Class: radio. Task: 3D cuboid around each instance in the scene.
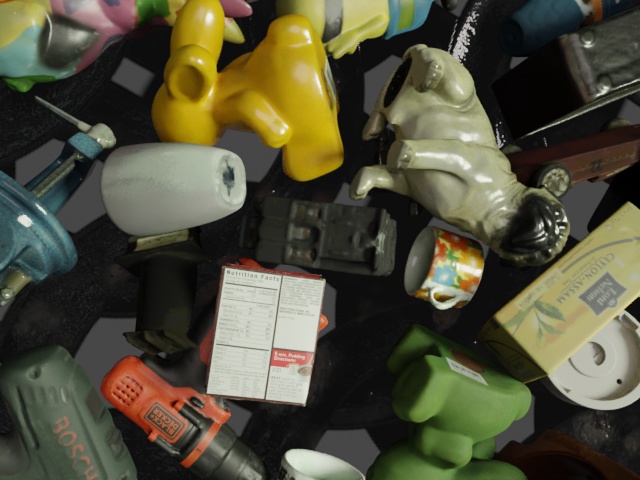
[{"bbox_3d":[0.309,-0.184,0.547,0.230,0.131,0.073,-24,90,-10],"label":"radio"}]

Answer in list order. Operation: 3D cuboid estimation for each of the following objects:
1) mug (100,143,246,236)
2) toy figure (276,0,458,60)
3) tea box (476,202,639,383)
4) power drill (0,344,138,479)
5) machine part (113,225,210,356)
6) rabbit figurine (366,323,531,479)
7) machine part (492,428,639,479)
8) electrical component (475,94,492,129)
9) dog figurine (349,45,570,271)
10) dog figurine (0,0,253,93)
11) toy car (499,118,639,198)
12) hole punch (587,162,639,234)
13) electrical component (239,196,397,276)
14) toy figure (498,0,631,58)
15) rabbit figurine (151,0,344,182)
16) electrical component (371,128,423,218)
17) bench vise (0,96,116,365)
[{"bbox_3d":[-0.114,-0.044,0.471,0.107,0.109,0.080,-2,80,26],"label":"mug"},{"bbox_3d":[0.044,-0.238,0.527,0.180,0.082,0.089,-22,111,-7],"label":"toy figure"},{"bbox_3d":[0.237,0.053,0.502,0.169,0.098,0.068,-39,70,-6],"label":"tea box"},{"bbox_3d":[-0.266,0.214,0.454,0.207,0.086,0.231,-11,103,-5],"label":"power drill"},{"bbox_3d":[-0.139,0.038,0.473,0.084,0.039,0.139,-11,47,-4],"label":"machine part"},{"bbox_3d":[0.115,0.190,0.524,0.159,0.121,0.170,23,103,-13],"label":"rabbit figurine"},{"bbox_3d":[0.208,0.286,0.474,0.087,0.201,0.201,45,81,-9],"label":"machine part"},{"bbox_3d":[0.141,-0.120,0.559,0.078,0.045,0.102,-36,94,-9],"label":"electrical component"},{"bbox_3d":[0.143,-0.077,0.491,0.190,0.121,0.172,20,82,-15],"label":"dog figurine"},{"bbox_3d":[-0.175,-0.205,0.480,0.219,0.108,0.191,15,84,-11],"label":"dog figurine"},{"bbox_3d":[0.278,-0.083,0.560,0.202,0.089,0.053,-14,112,-12],"label":"toy car"},{"bbox_3d":[0.371,-0.025,0.564,0.092,0.116,0.142,39,82,-14],"label":"hole punch"},{"bbox_3d":[-0.001,-0.001,0.487,0.134,0.115,0.058,6,85,15],"label":"electrical component"},{"bbox_3d":[0.266,-0.244,0.580,0.154,0.064,0.058,-25,54,-14],"label":"toy figure"},{"bbox_3d":[-0.076,-0.121,0.474,0.173,0.162,0.122,-9,61,16],"label":"rabbit figurine"},{"bbox_3d":[0.084,-0.070,0.559,0.063,0.021,0.094,-1,89,-10],"label":"electrical component"},{"bbox_3d":[-0.257,-0.008,0.441,0.129,0.223,0.240,37,52,-11],"label":"bench vise"}]
